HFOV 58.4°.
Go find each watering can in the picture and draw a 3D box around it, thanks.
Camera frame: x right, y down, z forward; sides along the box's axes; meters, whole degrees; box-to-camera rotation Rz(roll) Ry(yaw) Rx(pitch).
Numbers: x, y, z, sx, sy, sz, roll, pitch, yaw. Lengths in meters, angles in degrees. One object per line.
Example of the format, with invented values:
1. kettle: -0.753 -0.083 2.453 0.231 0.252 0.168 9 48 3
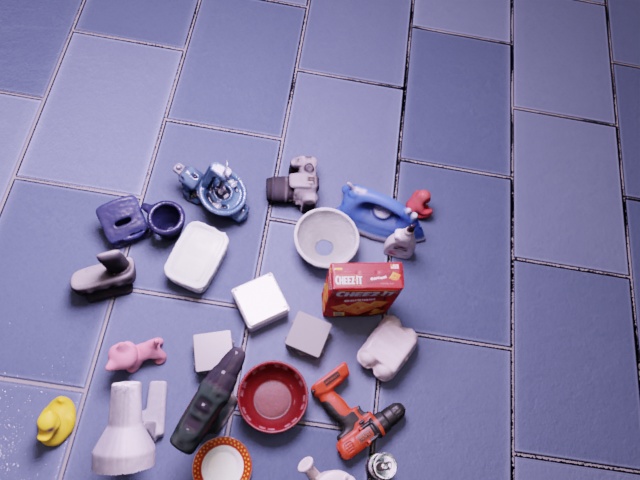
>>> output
1. watering can: 0.025 0.526 1.183 0.173 0.194 0.101 22 67 3

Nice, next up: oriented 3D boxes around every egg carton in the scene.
1. egg carton: 0.164 0.261 1.379 0.107 0.069 0.150 36 68 9

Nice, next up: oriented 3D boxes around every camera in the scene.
1. camera: -0.073 -0.153 1.509 0.137 0.101 0.143 0 67 -6

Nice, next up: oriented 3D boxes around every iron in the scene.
1. iron: 0.168 -0.075 1.482 0.258 0.141 0.119 21 66 2

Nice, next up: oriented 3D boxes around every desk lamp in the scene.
1. desk lamp: -0.391 0.381 1.186 0.118 0.213 0.203 0 67 -6

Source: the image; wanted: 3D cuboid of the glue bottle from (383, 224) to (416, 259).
1. glue bottle: 0.211 -0.002 1.439 0.078 0.173 0.037 10 66 -2

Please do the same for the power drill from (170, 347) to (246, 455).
1. power drill: -0.229 0.346 1.222 0.075 0.208 0.230 29 67 6

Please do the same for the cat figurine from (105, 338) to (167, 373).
1. cat figurine: -0.418 0.254 1.289 0.128 0.118 0.067 -19 70 -14

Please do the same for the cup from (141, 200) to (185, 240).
1. cup: -0.390 -0.045 1.431 0.117 0.095 0.092 27 67 5

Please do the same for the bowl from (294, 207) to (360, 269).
1. bowl: 0.013 0.005 1.467 0.167 0.075 0.167 2 67 -5

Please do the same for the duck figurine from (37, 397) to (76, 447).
1. duck figurine: -0.575 0.387 1.232 0.077 0.086 0.104 13 66 -1

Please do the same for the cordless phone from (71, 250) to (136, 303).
1. cordless phone: -0.508 0.067 1.321 0.148 0.185 0.094 -18 70 -13

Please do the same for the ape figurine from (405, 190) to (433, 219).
1. ape figurine: 0.270 -0.102 1.532 0.076 0.092 0.078 -5 68 -8

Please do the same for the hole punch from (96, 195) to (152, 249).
1. hole punch: -0.485 -0.045 1.422 0.109 0.091 0.101 -24 72 -15

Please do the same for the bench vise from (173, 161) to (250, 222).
1. bench vise: -0.276 -0.134 1.413 0.207 0.220 0.121 12 66 -1
